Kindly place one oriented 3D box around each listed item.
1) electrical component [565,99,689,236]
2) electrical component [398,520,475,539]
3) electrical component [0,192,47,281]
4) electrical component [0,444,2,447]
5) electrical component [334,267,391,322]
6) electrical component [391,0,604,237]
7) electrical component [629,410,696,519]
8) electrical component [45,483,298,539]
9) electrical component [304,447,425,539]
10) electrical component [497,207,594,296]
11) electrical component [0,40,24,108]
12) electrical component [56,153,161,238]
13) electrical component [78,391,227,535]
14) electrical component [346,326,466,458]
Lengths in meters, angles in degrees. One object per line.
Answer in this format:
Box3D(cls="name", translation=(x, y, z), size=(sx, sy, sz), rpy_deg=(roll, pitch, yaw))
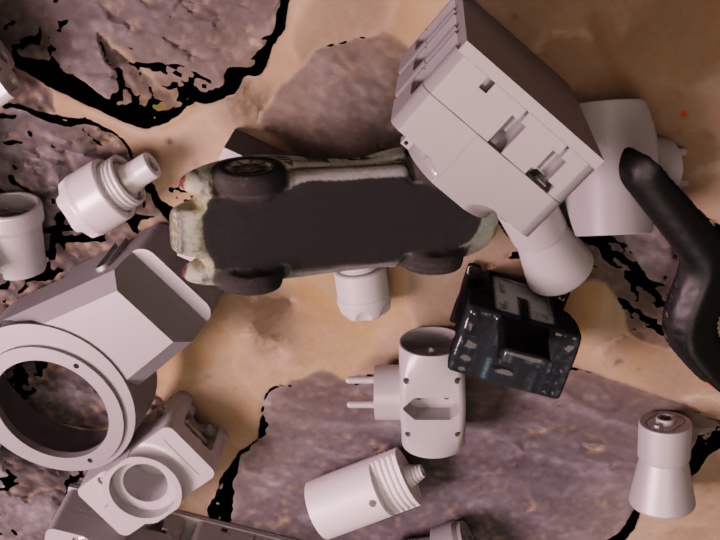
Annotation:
Box3D(cls="electrical component", translation=(0.163, -0.060, 0.636), size=(0.079, 0.043, 0.077), rpy_deg=(-4, 92, -25))
Box3D(cls="electrical component", translation=(0.054, 0.207, 0.768), size=(0.055, 0.045, 0.045), rpy_deg=(-23, 110, 13))
Box3D(cls="electrical component", translation=(-0.222, -0.022, 0.691), size=(0.040, 0.040, 0.046), rpy_deg=(3, 120, 3))
Box3D(cls="electrical component", translation=(-0.293, 0.113, 0.750), size=(0.080, 0.051, 0.080), rpy_deg=(2, 114, 4))
Box3D(cls="electrical component", translation=(0.000, 0.000, 0.685), size=(0.035, 0.035, 0.061), rpy_deg=(-6, 111, 7))
Box3D(cls="electrical component", translation=(0.068, -0.086, 0.577), size=(0.089, 0.150, 0.061), rpy_deg=(38, 111, -12))
Box3D(cls="electrical component", translation=(0.204, 0.128, 0.723), size=(0.044, 0.044, 0.065), rpy_deg=(-2, 109, 5))
Box3D(cls="electrical component", translation=(-0.138, 0.238, 0.789), size=(0.186, 0.060, 0.105), rpy_deg=(14, 114, -2))
Box3D(cls="electrical component", translation=(0.007, 0.153, 0.748), size=(0.081, 0.043, 0.043), rpy_deg=(-23, 110, 14))
Box3D(cls="electrical component", translation=(0.110, -0.021, 0.652), size=(0.044, 0.044, 0.065), rpy_deg=(-25, 128, 15))
Box3D(cls="electrical component", translation=(-0.249, -0.122, 0.638), size=(0.057, 0.058, 0.078), rpy_deg=(-29, 109, 13))
Box3D(cls="electrical component", translation=(-0.154, -0.051, 0.670), size=(0.062, 0.043, 0.043), rpy_deg=(-29, 109, 15))
Box3D(cls="electrical component", translation=(-0.144, 0.137, 0.746), size=(0.089, 0.055, 0.050), rpy_deg=(-36, 107, 18))
Box3D(cls="electrical component", translation=(0.030, 0.081, 0.714), size=(0.079, 0.043, 0.077), rpy_deg=(-1, 114, 4))
